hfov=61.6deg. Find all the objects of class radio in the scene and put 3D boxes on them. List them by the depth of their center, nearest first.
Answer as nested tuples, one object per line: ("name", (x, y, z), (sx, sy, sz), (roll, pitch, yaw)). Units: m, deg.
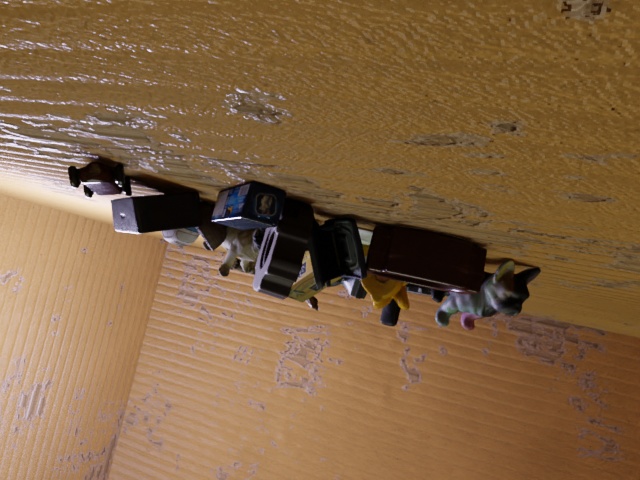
("radio", (-0.332, -0.056, 1.084), (0.131, 0.073, 0.230), (-9, -172, -31))

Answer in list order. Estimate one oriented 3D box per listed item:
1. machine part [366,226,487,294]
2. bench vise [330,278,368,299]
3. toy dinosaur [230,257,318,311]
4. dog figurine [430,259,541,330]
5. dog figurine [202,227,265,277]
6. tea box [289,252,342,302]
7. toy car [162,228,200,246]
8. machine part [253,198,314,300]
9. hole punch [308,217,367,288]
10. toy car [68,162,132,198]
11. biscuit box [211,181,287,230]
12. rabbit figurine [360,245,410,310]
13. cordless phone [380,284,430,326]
("machine part", (0.186, 0.037, 0.969), (0.202, 0.087, 0.201), (11, 174, 5))
("bench vise", (0.066, 0.080, 1.544), (0.224, 0.128, 0.241), (4, -164, -9))
("toy dinosaur", (-0.154, 0.055, 1.419), (0.472, 0.105, 0.198), (36, -177, 35))
("dog figurine", (0.337, 0.087, 1.102), (0.108, 0.192, 0.219), (19, 138, -24))
("dog figurine", (-0.163, -0.024, 1.228), (0.190, 0.172, 0.121), (-37, 173, 35))
("tea box", (-0.015, 0.057, 1.179), (0.068, 0.098, 0.169), (26, 137, -28))
("toy car", (-0.334, -0.036, 1.312), (0.109, 0.103, 0.162), (17, 175, -41))
("machine part", (-0.066, 0.014, 0.907), (0.056, 0.179, 0.179), (16, 173, -13))
("hole punch", (0.030, 0.017, 0.950), (0.092, 0.142, 0.116), (-14, -173, 5))
("toy car", (-0.394, -0.109, 0.977), (0.089, 0.053, 0.202), (-7, 180, -13))
("biscuit box", (-0.123, -0.053, 0.892), (0.063, 0.059, 0.203), (17, 174, -24))
("rabbit figurine", (0.166, 0.075, 1.194), (0.122, 0.162, 0.173), (-3, -174, 23))
("cordless phone", (0.239, 0.150, 1.455), (0.147, 0.184, 0.088), (11, 169, 19))
